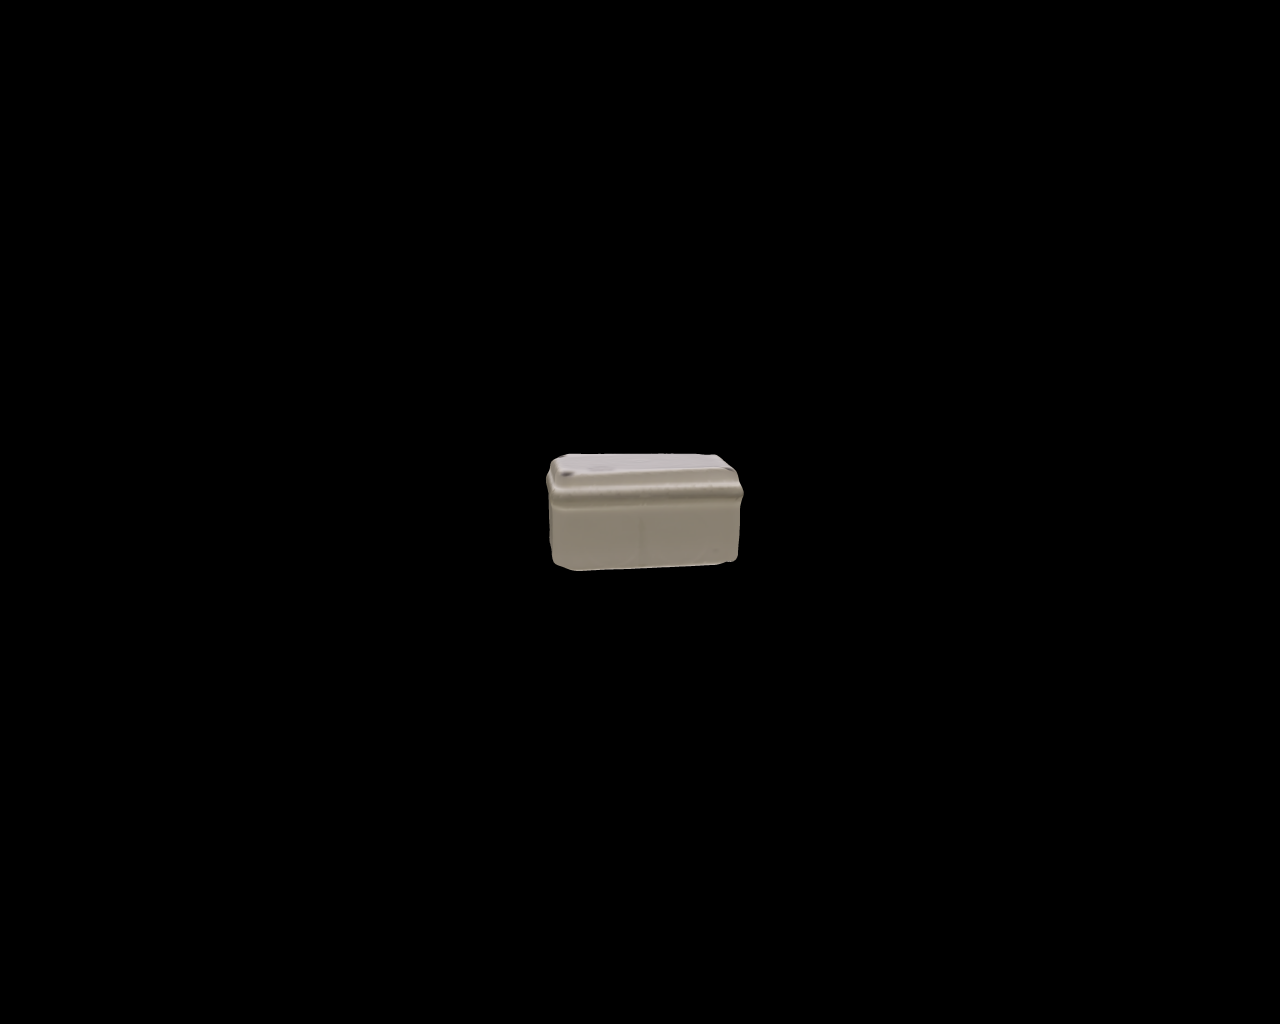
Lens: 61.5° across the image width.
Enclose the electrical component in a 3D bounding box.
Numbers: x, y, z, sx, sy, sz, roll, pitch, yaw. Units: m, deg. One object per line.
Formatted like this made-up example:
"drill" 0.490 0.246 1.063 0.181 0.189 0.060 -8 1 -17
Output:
"electrical component" 0.001 -0.003 0.650 0.113 0.057 0.078 -1 12 -7
